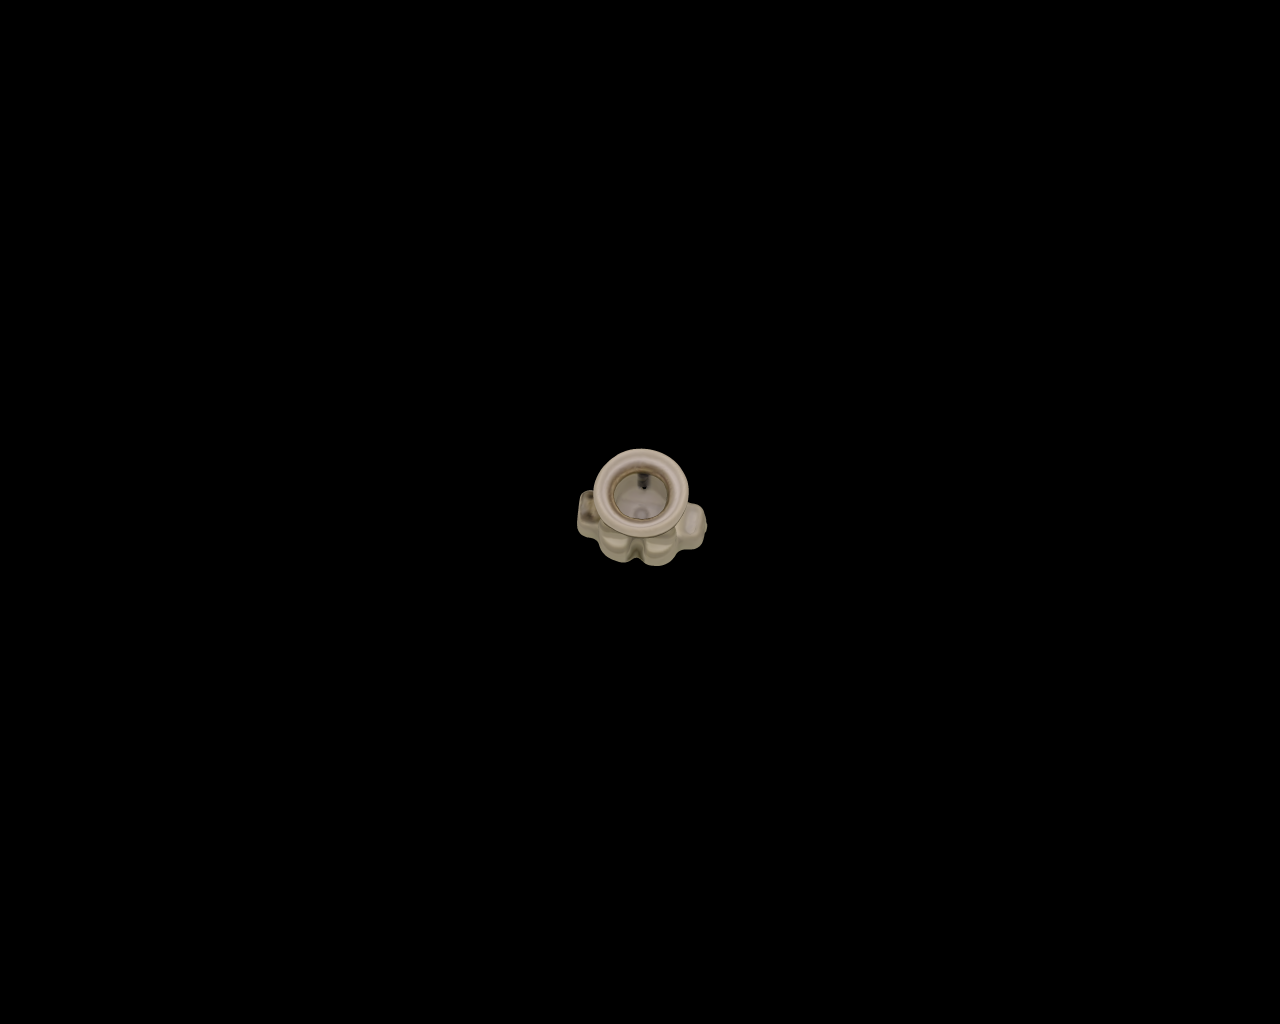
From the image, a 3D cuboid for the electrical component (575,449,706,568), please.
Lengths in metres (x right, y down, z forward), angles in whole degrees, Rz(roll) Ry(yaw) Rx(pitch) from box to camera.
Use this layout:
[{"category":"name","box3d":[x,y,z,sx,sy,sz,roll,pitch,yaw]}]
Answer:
[{"category":"electrical component","box3d":[0.001,-0.003,0.650,0.078,0.058,0.057,8,-23,3]}]
